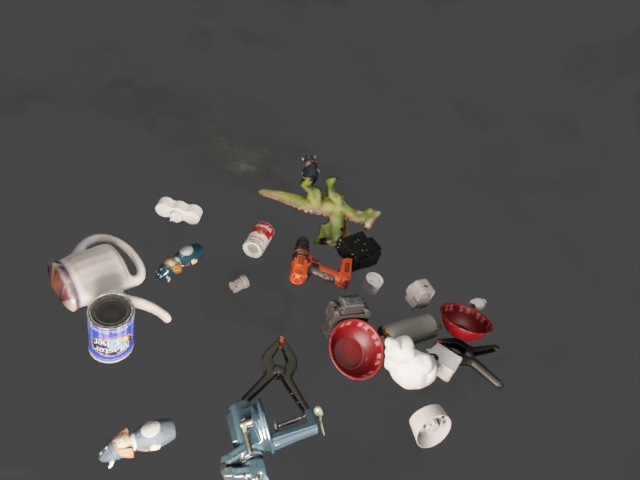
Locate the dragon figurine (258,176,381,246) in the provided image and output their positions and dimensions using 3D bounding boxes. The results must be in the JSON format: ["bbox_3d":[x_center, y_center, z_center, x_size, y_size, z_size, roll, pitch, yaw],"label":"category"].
[{"bbox_3d":[0.005,-0.088,1.758,0.411,0.119,0.248,-5,54,-14],"label":"dragon figurine"}]

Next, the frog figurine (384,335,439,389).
[{"bbox_3d":[0.231,0.319,1.345,0.137,0.157,0.125,5,65,34],"label":"frog figurine"}]

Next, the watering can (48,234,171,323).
[{"bbox_3d":[-0.546,0.113,1.315,0.227,0.101,0.352,-22,56,-36],"label":"watering can"}]
